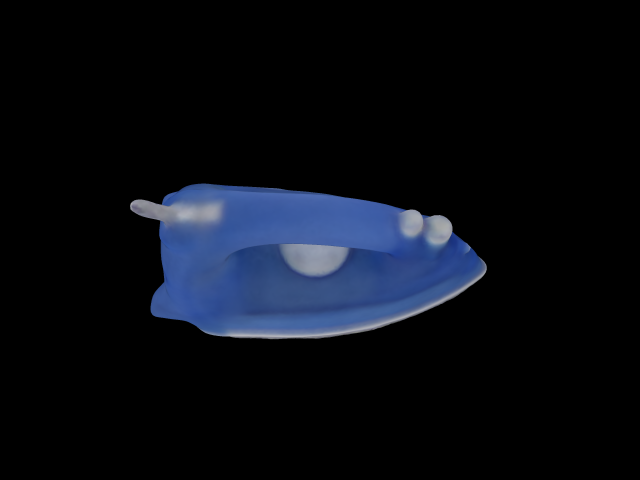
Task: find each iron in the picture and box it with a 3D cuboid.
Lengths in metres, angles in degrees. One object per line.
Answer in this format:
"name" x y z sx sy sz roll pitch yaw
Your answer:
"iron" 0.004 0.001 0.400 0.258 0.141 0.118 0 73 0
